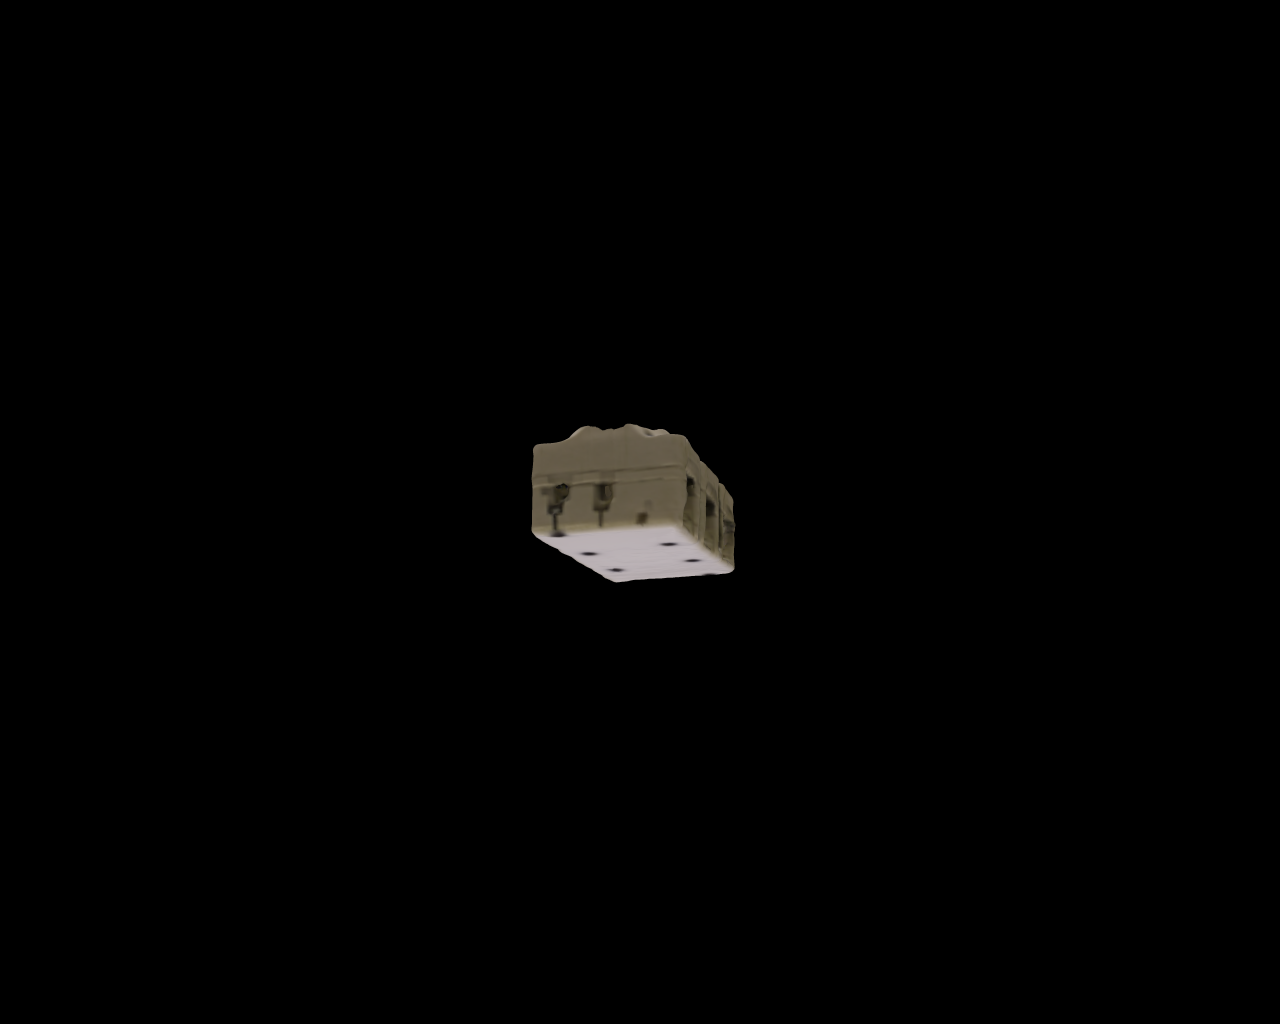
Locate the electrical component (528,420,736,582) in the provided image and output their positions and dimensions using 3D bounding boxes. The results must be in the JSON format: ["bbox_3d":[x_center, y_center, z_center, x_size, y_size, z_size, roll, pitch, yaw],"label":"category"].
[{"bbox_3d":[0.001,-0.003,0.650,0.089,0.062,0.150,-4,-14,15],"label":"electrical component"}]
